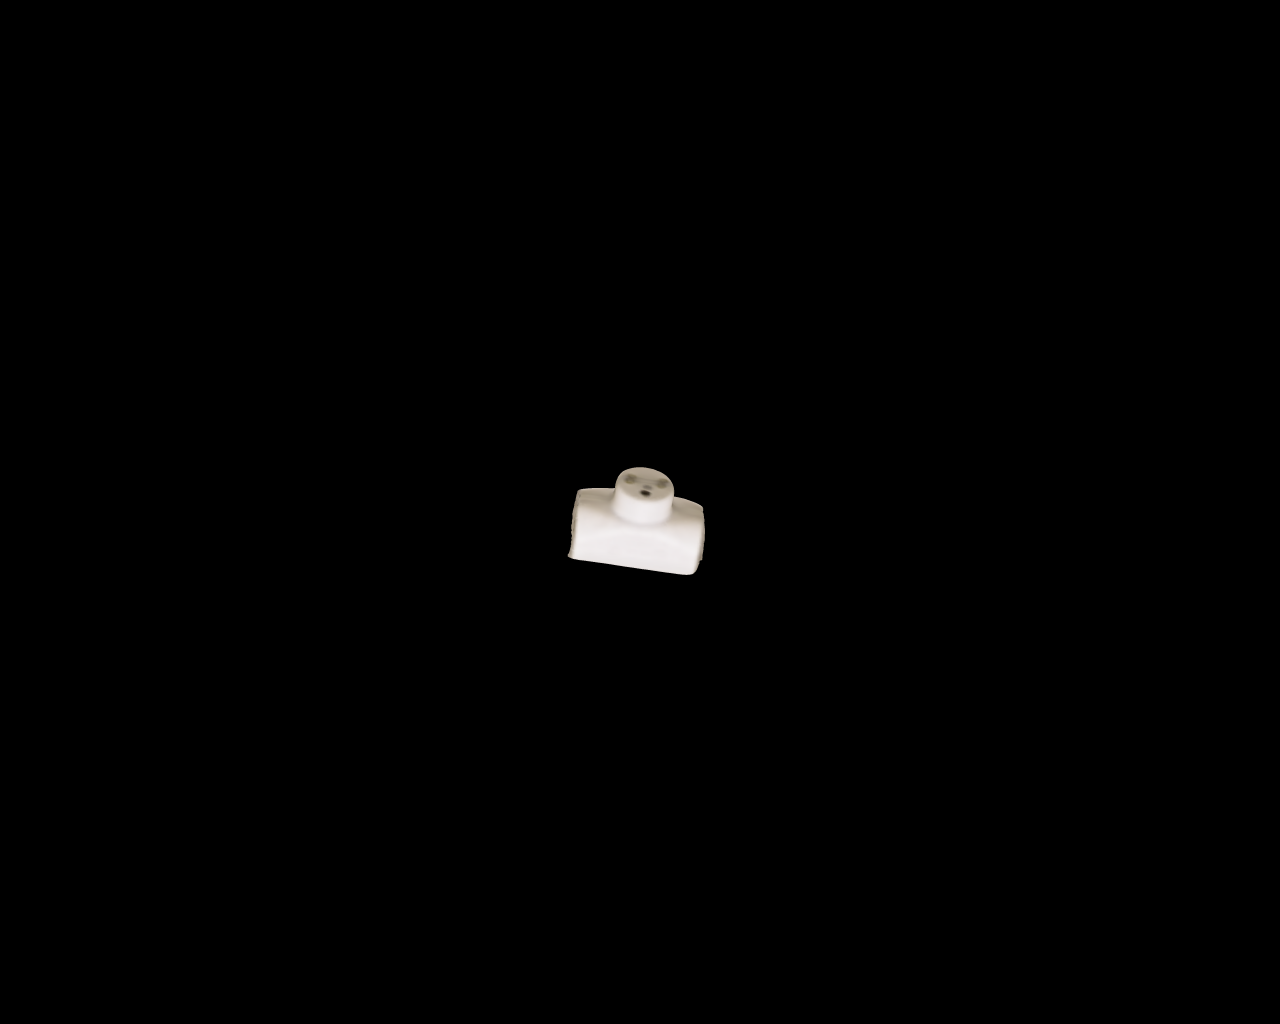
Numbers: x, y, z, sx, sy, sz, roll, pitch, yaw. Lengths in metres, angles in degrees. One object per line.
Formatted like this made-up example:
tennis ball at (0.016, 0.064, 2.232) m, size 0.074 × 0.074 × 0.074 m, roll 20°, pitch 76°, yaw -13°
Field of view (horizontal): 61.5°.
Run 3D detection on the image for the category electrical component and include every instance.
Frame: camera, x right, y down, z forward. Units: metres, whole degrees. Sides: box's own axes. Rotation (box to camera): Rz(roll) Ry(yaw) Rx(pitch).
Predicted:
electrical component at (0.001, -0.003, 0.650) m, size 0.077 × 0.079 × 0.044 m, roll 8°, pitch 34°, yaw -5°
